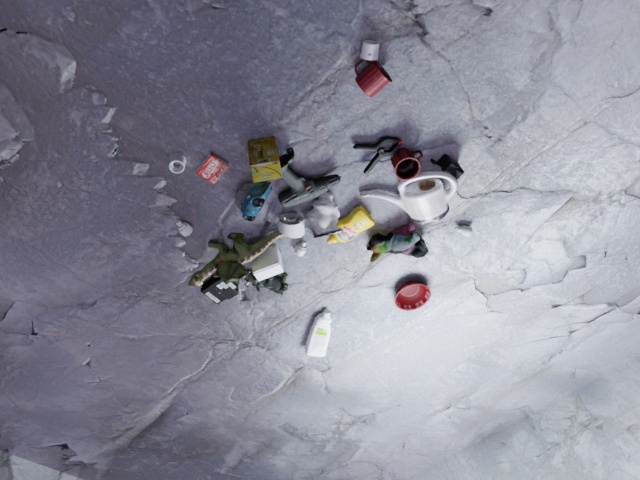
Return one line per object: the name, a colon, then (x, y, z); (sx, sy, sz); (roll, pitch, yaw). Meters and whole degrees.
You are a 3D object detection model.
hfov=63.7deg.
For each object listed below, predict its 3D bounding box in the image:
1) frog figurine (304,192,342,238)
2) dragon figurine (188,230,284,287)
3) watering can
frog figurine: (0.006, -0.095, 1.887); (0.137, 0.123, 0.159); (-10, 92, -7)
dragon figurine: (-0.286, 0.076, 1.856); (0.410, 0.248, 0.119); (-18, 124, 5)
watering can: (0.340, -0.152, 1.900); (0.346, 0.106, 0.220); (-12, 135, 18)
